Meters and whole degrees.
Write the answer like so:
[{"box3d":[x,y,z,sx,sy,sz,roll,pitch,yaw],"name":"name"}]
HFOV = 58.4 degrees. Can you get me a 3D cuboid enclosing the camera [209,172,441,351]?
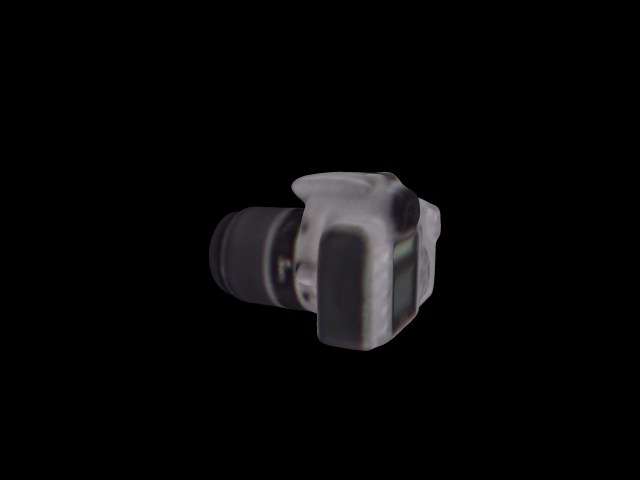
[{"box3d":[0.004,0.001,0.400,0.136,0.101,0.143,5,11,24],"name":"camera"}]
